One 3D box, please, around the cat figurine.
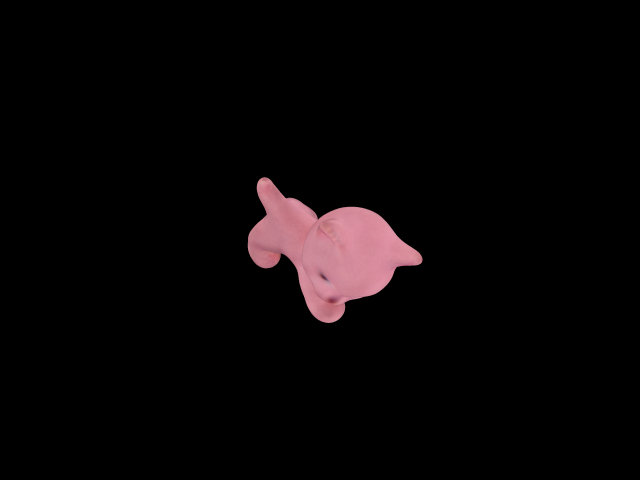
[{"bbox_3d":[0.004,0.001,0.400,0.127,0.118,0.067,38,71,16],"label":"cat figurine"}]
